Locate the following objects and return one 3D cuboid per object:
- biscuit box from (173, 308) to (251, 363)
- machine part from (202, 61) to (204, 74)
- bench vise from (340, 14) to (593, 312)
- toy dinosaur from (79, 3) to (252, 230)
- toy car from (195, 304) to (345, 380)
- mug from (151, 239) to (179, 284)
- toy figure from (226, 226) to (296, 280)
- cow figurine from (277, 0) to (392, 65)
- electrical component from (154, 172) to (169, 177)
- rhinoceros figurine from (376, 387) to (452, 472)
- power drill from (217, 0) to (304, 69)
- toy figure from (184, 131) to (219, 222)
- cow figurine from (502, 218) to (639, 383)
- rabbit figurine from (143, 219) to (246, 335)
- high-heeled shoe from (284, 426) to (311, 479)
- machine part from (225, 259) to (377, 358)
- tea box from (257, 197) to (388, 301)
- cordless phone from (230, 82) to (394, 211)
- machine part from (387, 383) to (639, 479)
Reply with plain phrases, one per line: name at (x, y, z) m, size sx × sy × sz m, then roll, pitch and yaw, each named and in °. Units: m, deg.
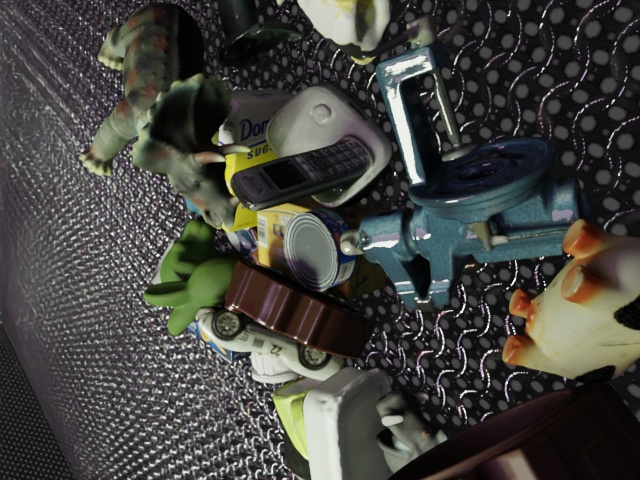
biscuit box at (-0.182, 0.135, 0.920) m, size 0.203 × 0.063 × 0.059 m, roll 21°, pitch 117°, yaw 44°
machine part at (-0.237, -0.215, 0.853) m, size 0.079 × 0.079 × 0.243 m, roll 50°, pitch 136°, yaw 27°
bench vise at (0.098, -0.060, 0.458) m, size 0.224 × 0.129 × 0.240 m, roll -3°, pitch 118°, yaw 43°
toy dinosaur at (-0.187, -0.201, 0.644) m, size 0.192 × 0.131 × 0.405 m, roll -30°, pitch 60°, yaw 33°
toy car at (-0.065, 0.130, 0.697) m, size 0.073 × 0.202 × 0.056 m, roll -169°, pitch 99°, yaw -85°
mug at (-0.214, 0.049, 0.907) m, size 0.107 × 0.109 × 0.081 m, roll 32°, pitch 136°, yaw -17°
toy figure at (-0.087, 0.012, 0.771) m, size 0.058 × 0.064 × 0.154 m, roll -38°, pitch 67°, yaw 12°
cow figurine at (0.004, -0.256, 0.555) m, size 0.167 × 0.068 × 0.098 m, roll 48°, pitch 168°, yaw 26°
electrical component at (-0.211, -0.157, 0.802) m, size 0.048 × 0.075 × 0.119 m, roll 13°, pitch 113°, yaw 3°
rhinoceros figurine at (0.120, 0.258, 0.594) m, size 0.190 × 0.073 × 0.112 m, roll 59°, pitch 139°, yaw 16°
power drill at (-0.089, -0.326, 0.635) m, size 0.232 × 0.086 × 0.207 m, roll -18°, pitch 93°, yaw 42°
toy figure at (-0.150, -0.092, 0.785) m, size 0.180 × 0.082 × 0.089 m, roll -53°, pitch 42°, yaw 41°
cow figurine at (0.226, 0.039, 0.372) m, size 0.127 × 0.085 × 0.194 m, roll 19°, pitch 141°, yaw 1°
rabbit figurine at (-0.174, 0.052, 0.774) m, size 0.170 × 0.159 × 0.121 m, roll 9°, pitch 134°, yaw 59°
high-heeled shoe at (0.029, 0.358, 0.767) m, size 0.249 × 0.086 × 0.145 m, roll 53°, pitch 172°, yaw 50°
machine part at (-0.024, 0.082, 0.632) m, size 0.180 × 0.179 × 0.056 m, roll 21°, pitch 87°, yaw 45°
tea box at (-0.001, -0.002, 0.653) m, size 0.170 × 0.068 × 0.098 m, roll 21°, pitch 118°, yaw 43°
cordless phone at (-0.029, -0.089, 0.564) m, size 0.147 × 0.184 × 0.088 m, roll 51°, pitch 140°, yaw 25°
machine part at (0.150, 0.199, 0.438) m, size 0.087 × 0.201 × 0.201 m, roll 61°, pitch 140°, yaw 19°
